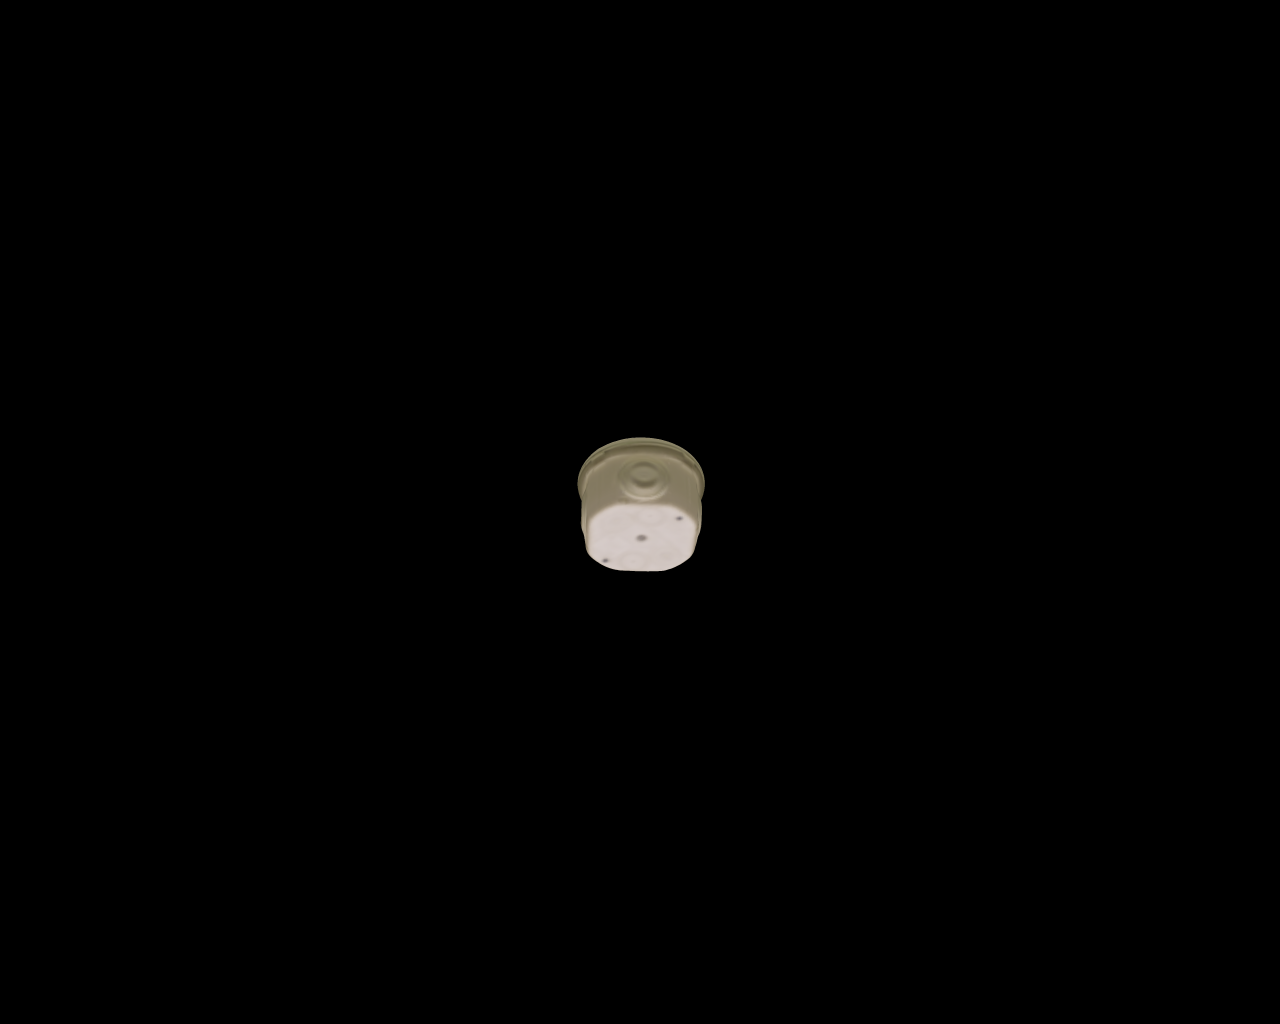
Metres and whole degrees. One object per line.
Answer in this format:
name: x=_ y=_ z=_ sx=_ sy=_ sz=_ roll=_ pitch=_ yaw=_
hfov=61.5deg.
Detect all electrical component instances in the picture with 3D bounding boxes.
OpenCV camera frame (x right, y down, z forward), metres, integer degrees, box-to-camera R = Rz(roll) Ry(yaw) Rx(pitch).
electrical component: x=0.001 y=-0.003 z=0.650 sx=0.080 sy=0.051 sz=0.080 roll=0 pitch=-40 yaw=0
